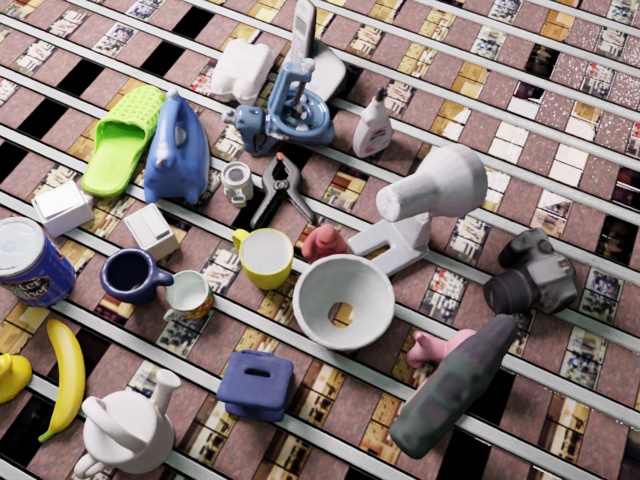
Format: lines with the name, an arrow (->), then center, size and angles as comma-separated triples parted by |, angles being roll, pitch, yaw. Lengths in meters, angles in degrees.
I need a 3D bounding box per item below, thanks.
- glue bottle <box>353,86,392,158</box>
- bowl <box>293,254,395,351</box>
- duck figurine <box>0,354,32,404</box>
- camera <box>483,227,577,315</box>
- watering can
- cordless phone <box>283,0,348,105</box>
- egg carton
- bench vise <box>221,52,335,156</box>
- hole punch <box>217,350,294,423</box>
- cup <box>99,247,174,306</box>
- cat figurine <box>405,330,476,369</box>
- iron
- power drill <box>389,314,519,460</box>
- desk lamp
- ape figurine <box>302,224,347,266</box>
glue bottle -> 0.104, -0.226, 1.075 | 0.078, 0.173, 0.037 | -29, 66, -15
bowl -> 0.039, 0.112, 0.953 | 0.167, 0.075, 0.167 | 1, 62, -1
duck figurine -> -0.513, 0.210, 0.884 | 0.105, 0.086, 0.077 | -26, 66, -14
camera -> 0.346, 0.061, 0.972 | 0.137, 0.101, 0.143 | -18, 64, -10
watering can -> -0.271, 0.258, 0.803 | 0.100, 0.194, 0.173 | 18, 64, 8
cordless phone -> -0.009, -0.375, 1.143 | 0.094, 0.185, 0.147 | -38, 69, -18
egg carton -> -0.160, -0.351, 1.193 | 0.107, 0.069, 0.150 | 15, 63, 7
bench vise -> -0.073, -0.237, 1.051 | 0.207, 0.220, 0.121 | -19, 64, -10
hole punch -> -0.099, 0.219, 0.885 | 0.108, 0.091, 0.101 | 9, 63, 4
cup -> -0.294, 0.072, 0.955 | 0.117, 0.095, 0.091 | 6, 62, 2
cat figurine -> 0.207, 0.171, 0.902 | 0.127, 0.118, 0.067 | 15, 63, 7
iron -> -0.274, -0.196, 1.069 | 0.118, 0.141, 0.258 | -2, 62, -2
power drill -> 0.184, 0.219, 0.825 | 0.075, 0.208, 0.230 | 39, 68, 18
desk lamp -> 0.161, -0.046, 0.960 | 0.203, 0.213, 0.117 | -29, 66, -15
ape figurine -> 0.009, 0.004, 0.999 | 0.077, 0.092, 0.076 | 13, 63, 6
